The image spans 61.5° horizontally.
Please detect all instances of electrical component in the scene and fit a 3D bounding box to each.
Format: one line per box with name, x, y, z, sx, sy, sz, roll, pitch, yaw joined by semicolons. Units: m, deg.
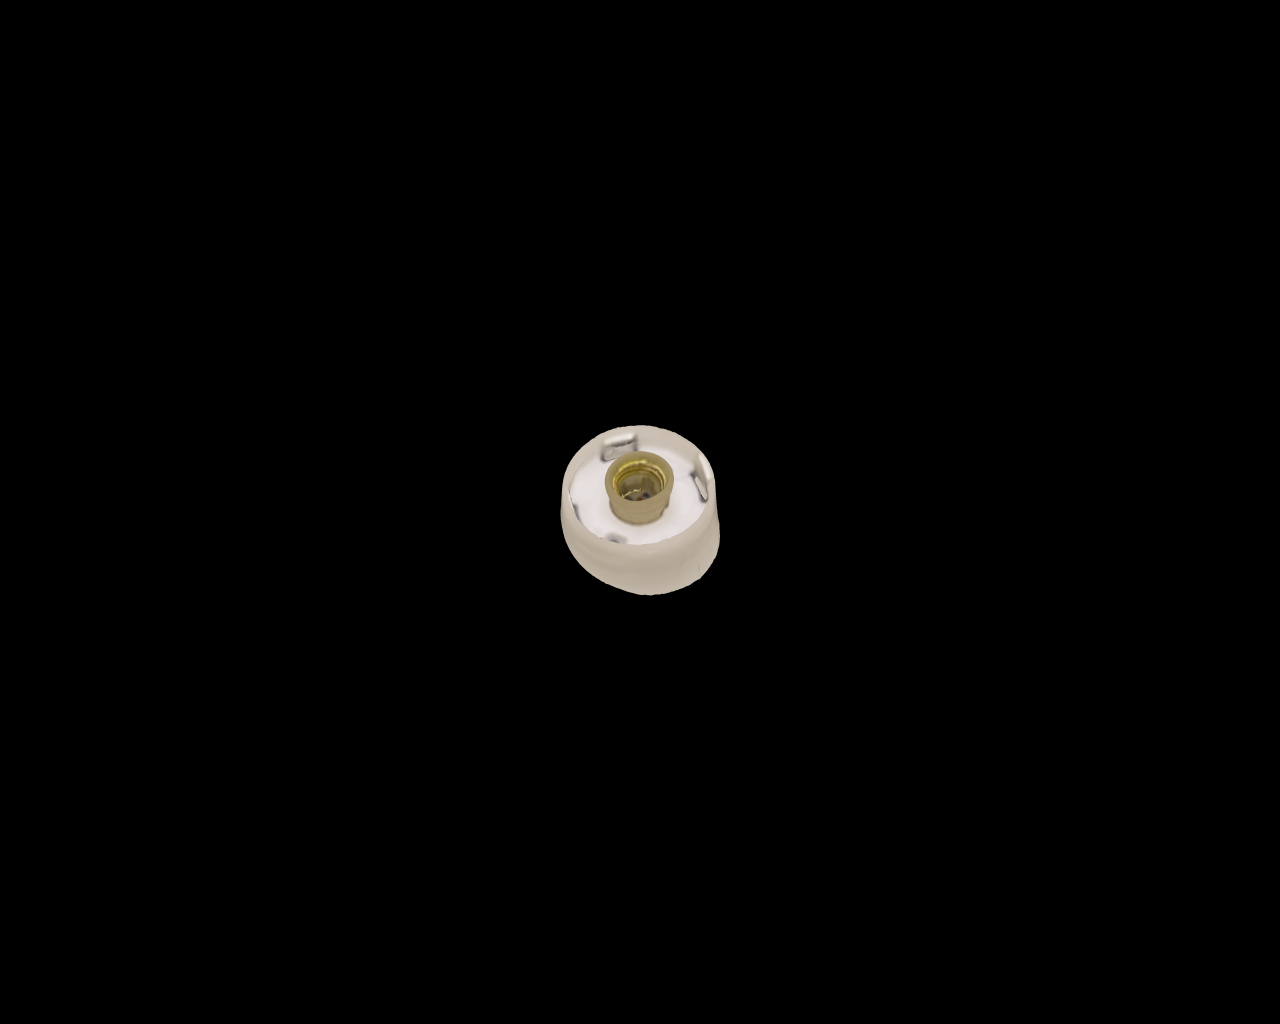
electrical component;0.001;-0.003;0.650;0.099;0.099;0.064;0;-36;0
